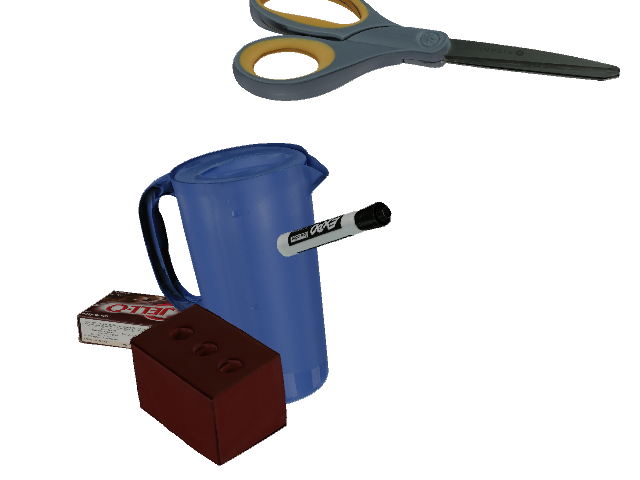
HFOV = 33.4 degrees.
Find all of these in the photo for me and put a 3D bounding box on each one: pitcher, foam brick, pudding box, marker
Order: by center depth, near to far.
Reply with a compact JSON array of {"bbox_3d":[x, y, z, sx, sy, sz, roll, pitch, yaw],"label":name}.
[{"bbox_3d":[-0.065,0.082,0.617,0.078,0.051,0.052,26,40,38],"label":"foam brick"},{"bbox_3d":[0.010,-0.008,0.830,0.020,0.020,0.121,0,-12,-41],"label":"marker"},{"bbox_3d":[-0.071,0.034,1.040,0.144,0.243,0.149,-21,22,-33],"label":"pitcher"},{"bbox_3d":[-0.209,0.093,1.228,0.114,0.039,0.090,3,16,17],"label":"pudding box"}]

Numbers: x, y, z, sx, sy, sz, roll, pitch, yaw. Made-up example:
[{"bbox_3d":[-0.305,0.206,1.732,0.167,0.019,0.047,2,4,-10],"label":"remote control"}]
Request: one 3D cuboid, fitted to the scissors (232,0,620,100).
[{"bbox_3d":[0.041,-0.090,0.551,0.202,0.096,0.016,23,-33,22],"label":"scissors"}]
